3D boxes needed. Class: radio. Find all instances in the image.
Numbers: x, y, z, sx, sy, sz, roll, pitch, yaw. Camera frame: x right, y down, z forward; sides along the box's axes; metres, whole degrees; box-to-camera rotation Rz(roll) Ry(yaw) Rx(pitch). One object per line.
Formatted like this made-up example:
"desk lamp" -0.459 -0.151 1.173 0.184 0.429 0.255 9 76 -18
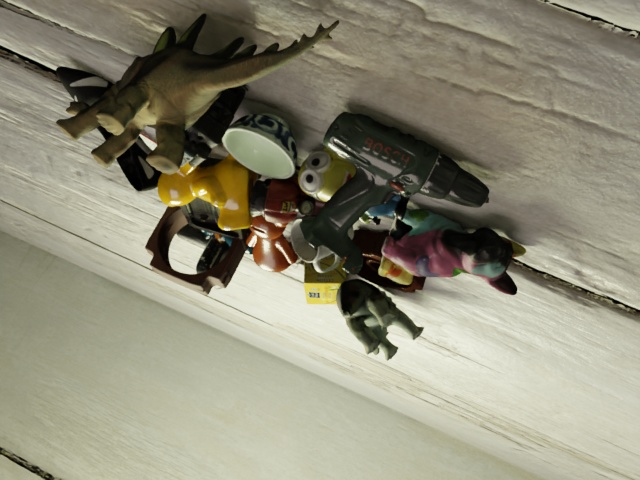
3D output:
"radio" -0.220 -0.085 1.105 0.131 0.073 0.229 13 157 2

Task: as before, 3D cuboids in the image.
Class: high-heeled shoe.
"high-heeled shoe" -0.371 -0.187 0.932 0.248 0.145 0.086 36 127 -21

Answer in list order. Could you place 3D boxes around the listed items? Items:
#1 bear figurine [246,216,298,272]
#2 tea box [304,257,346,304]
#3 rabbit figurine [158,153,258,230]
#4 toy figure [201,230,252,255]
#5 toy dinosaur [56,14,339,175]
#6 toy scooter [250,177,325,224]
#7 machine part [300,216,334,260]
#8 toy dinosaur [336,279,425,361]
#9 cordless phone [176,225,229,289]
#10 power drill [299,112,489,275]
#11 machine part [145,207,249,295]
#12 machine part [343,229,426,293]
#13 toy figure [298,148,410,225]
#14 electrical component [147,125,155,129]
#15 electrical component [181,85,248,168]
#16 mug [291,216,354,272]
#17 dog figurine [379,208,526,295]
"bear figurine" -0.095 -0.027 1.109 0.120 0.132 0.195 18 139 17
"tea box" 0.013 0.099 1.266 0.098 0.068 0.169 -1 158 3
"rabbit figurine" -0.198 -0.096 0.910 0.173 0.122 0.162 0 129 11
"toy figure" -0.226 -0.010 1.334 0.155 0.064 0.058 24 -163 18
"toy dinosaur" -0.186 -0.189 0.673 0.472 0.198 0.105 8 152 38
"toy scooter" -0.042 -0.069 0.919 0.135 0.075 0.184 12 -166 1
"machine part" -0.002 -0.003 1.097 0.084 0.039 0.138 -13 141 6
"toy dinosaur" 0.097 0.147 1.152 0.192 0.131 0.404 42 176 35
"cordless phone" -0.301 0.030 1.386 0.184 0.146 0.088 23 150 2
"power drill" 0.083 -0.051 0.741 0.232 0.086 0.207 34 121 -4
"machine part" -0.279 0.011 1.243 0.202 0.201 0.087 21 161 12
"machine part" 0.127 0.042 1.061 0.179 0.056 0.179 23 160 9
"toy figure" 0.050 -0.078 0.833 0.180 0.082 0.089 19 156 9
"electrical component" -0.262 -0.222 0.862 0.102 0.045 0.078 17 130 24
"electrical component" -0.173 -0.171 0.792 0.058 0.134 0.115 34 156 -21
"mug" 0.015 0.000 0.996 0.081 0.107 0.109 -14 95 53
"dog figurine" 0.210 0.026 0.867 0.219 0.108 0.191 18 157 12
